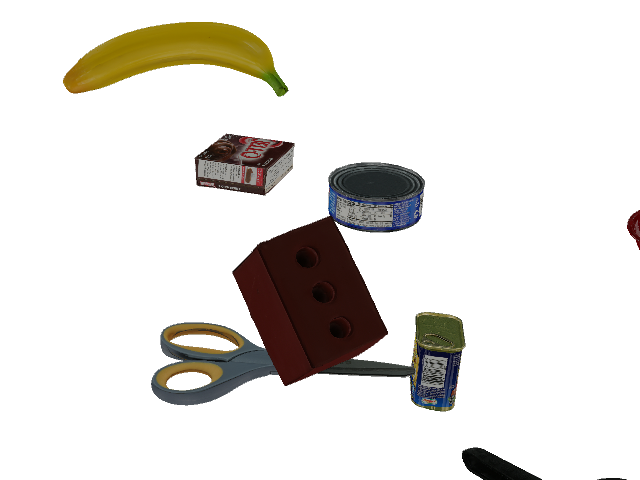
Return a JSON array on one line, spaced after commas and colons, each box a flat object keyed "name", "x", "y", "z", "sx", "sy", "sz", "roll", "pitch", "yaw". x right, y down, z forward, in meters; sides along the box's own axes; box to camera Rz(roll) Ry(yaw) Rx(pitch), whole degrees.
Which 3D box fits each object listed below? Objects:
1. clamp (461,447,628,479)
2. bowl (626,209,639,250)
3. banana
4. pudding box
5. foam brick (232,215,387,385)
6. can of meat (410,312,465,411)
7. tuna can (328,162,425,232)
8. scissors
[{"name": "clamp", "x": 0.197, "y": 0.237, "z": 0.860, "sx": 0.210, "sy": 0.036, "sz": 0.164, "roll": 1, "pitch": 35, "yaw": 24}, {"name": "bowl", "x": 0.407, "y": 0.010, "z": 1.132, "sx": 0.162, "sy": 0.055, "sz": 0.162, "roll": -3, "pitch": 23, "yaw": 1}, {"name": "banana", "x": -0.128, "y": -0.164, "z": 0.952, "sx": 0.197, "sy": 0.069, "sz": 0.037, "roll": -1, "pitch": -33, "yaw": -4}, {"name": "pudding box", "x": -0.089, "y": -0.092, "z": 1.272, "sx": 0.090, "sy": 0.039, "sz": 0.113, "roll": 8, "pitch": 24, "yaw": 13}, {"name": "foam brick", "x": -0.007, "y": 0.036, "z": 0.616, "sx": 0.052, "sy": 0.078, "sz": 0.051, "roll": -22, "pitch": -9, "yaw": -28}, {"name": "can of meat", "x": 0.138, "y": 0.145, "z": 1.276, "sx": 0.057, "sy": 0.084, "sz": 0.102, "roll": 6, "pitch": 19, "yaw": 2}, {"name": "tuna can", "x": 0.049, "y": -0.039, "z": 0.951, "sx": 0.086, "sy": 0.034, "sz": 0.086, "roll": 1, "pitch": 25, "yaw": -1}, {"name": "scissors", "x": -0.039, "y": 0.102, "z": 0.801, "sx": 0.202, "sy": 0.016, "sz": 0.096, "roll": 12, "pitch": 36, "yaw": 22}]
